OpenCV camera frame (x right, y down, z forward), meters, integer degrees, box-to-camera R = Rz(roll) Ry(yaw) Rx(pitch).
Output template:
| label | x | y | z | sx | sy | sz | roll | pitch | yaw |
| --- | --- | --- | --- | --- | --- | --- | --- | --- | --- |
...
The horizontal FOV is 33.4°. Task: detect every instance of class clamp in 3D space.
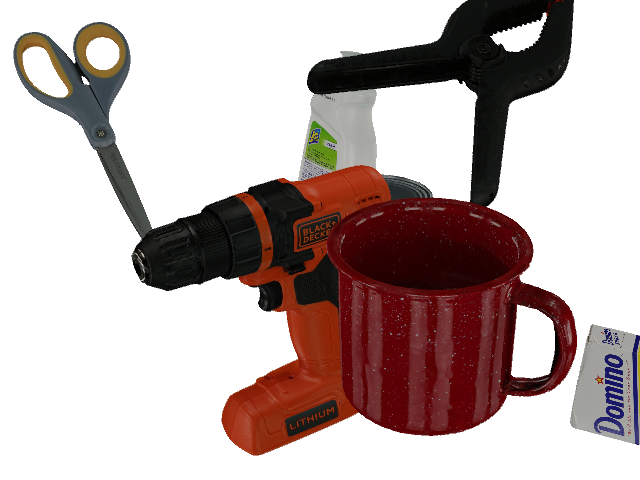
| label | x | y | z | sx | sy | sz | roll | pitch | yaw |
| --- | --- | --- | --- | --- | --- | --- | --- | --- | --- |
| clamp | 0.119 | -0.117 | 0.764 | 0.209 | 0.165 | 0.036 | -33 | -27 | -20 |

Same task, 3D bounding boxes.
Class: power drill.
| label | x | y | z | sx | sy | sz | roll | pitch | yaw |
| --- | --- | --- | --- | --- | --- | --- | --- | --- | --- |
| power drill | -0.033 | 0.051 | 0.723 | 0.184 | 0.188 | 0.057 | -17 | 34 | -27 |

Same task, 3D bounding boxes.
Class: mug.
| label | x | y | z | sx | sy | sz | roll | pitch | yaw |
| --- | --- | --- | --- | --- | --- | --- | --- | --- | --- |
| mug | 0.061 | 0.038 | 0.494 | 0.117 | 0.081 | 0.093 | 12 | 31 | 24 |

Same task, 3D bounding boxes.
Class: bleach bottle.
| label | x | y | z | sx | sy | sz | roll | pitch | yaw |
| --- | --- | --- | --- | --- | --- | --- | --- | --- | --- |
| bleach bottle | 0.022 | -0.074 | 1.144 | 0.067 | 0.251 | 0.103 | -7 | 24 | -40 |

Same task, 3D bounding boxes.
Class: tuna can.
| label | x | y | z | sx | sy | sz | roll | pitch | yaw |
| --- | --- | --- | --- | --- | --- | --- | --- | --- | --- |
| tuna can | 0.057 | -0.028 | 0.957 | 0.086 | 0.034 | 0.086 | 2 | 25 | -1 |

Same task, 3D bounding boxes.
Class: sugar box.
| label | x | y | z | sx | sy | sz | roll | pitch | yaw |
| --- | --- | --- | --- | --- | --- | --- | --- | --- | --- |
| sugar box | 0.317 | 0.142 | 0.946 | 0.176 | 0.093 | 0.048 | 11 | 23 | 15 |

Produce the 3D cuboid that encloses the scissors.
| label | x | y | z | sx | sy | sz | roll | pitch | yaw |
| --- | --- | --- | --- | --- | --- | --- | --- | --- | --- |
| scissors | -0.154 | -0.093 | 0.808 | 0.096 | 0.202 | 0.016 | -37 | -17 | -22 |
